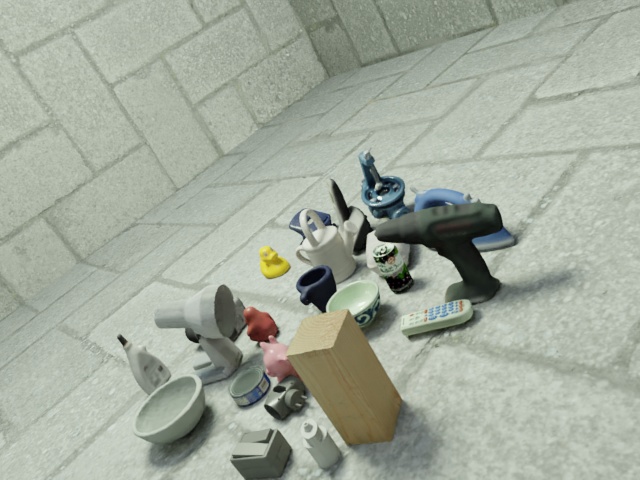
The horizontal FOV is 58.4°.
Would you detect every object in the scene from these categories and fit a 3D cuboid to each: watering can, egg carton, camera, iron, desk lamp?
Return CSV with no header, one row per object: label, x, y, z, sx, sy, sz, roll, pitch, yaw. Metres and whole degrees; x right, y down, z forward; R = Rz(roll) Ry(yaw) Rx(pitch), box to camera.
watering can,0.013,0.004,1.419,0.173,0.194,0.101,-28,23,6
egg carton,0.164,0.020,1.368,0.107,0.069,0.150,-23,24,17
camera,-0.276,0.210,1.461,0.136,0.101,0.143,-10,30,38
iron,0.304,-0.059,1.269,0.119,0.142,0.257,-41,25,-24
desk lamp,-0.263,0.213,1.295,0.203,0.214,0.118,-21,25,20

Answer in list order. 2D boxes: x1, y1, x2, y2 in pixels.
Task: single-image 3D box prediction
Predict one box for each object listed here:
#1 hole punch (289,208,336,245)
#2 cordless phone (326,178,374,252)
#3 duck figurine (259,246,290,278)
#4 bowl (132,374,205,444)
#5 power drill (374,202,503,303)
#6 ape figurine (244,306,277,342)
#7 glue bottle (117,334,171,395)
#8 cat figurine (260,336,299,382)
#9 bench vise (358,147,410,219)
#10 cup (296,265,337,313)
hole punch,-0.021,-0.044,1.692,0.100,0.091,0.109,-9,31,40
cordless phone,0.067,-0.069,1.517,0.094,0.185,0.147,-32,23,-5
duck figurine,-0.144,0.056,1.640,0.078,0.086,0.104,-44,26,-29
bowl,-0.303,0.368,1.204,0.167,0.075,0.167,-25,23,12
power drill,0.243,0.025,1.083,0.229,0.209,0.075,-21,25,22
ape figurine,-0.147,0.194,1.353,0.078,0.092,0.076,-42,26,-25
glue bottle,-0.436,0.293,1.388,0.037,0.173,0.078,-13,28,34
cat figurine,-0.080,0.237,1.150,0.067,0.118,0.127,-30,23,0
bench vise,0.139,-0.147,1.546,0.122,0.220,0.206,-41,25,-23
cup,-0.001,0.127,1.311,0.091,0.095,0.118,-14,28,34
